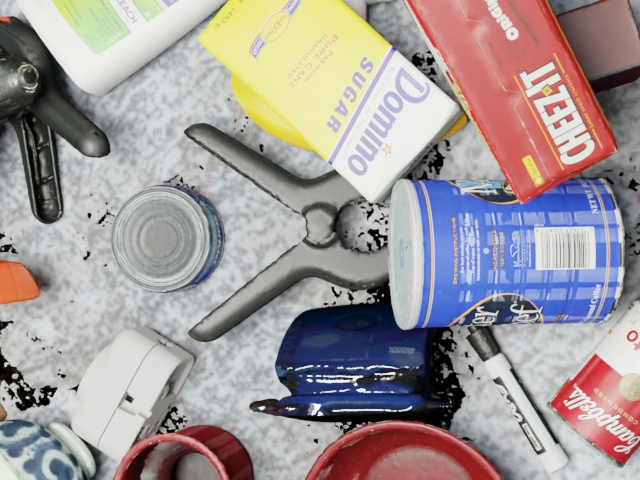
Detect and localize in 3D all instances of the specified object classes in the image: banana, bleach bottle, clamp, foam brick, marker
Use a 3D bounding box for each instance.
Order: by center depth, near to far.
[{"bbox_3d":[0.194,-0.134,0.747,0.051,0.078,0.053,-17,88,11],"label":"foam brick"},{"bbox_3d":[0.144,0.115,0.788,0.020,0.020,0.121,-32,83,11],"label":"marker"},{"bbox_3d":[-0.005,0.001,0.798,0.210,0.036,0.164,5,87,3],"label":"clamp"},{"bbox_3d":[0.009,-0.098,0.810,0.198,0.037,0.069,21,95,12],"label":"banana"},{"bbox_3d":[-0.106,-0.224,0.825,0.251,0.068,0.102,-36,87,8],"label":"bleach bottle"},{"bbox_3d":[-0.220,-0.109,0.842,0.120,0.039,0.171,-27,84,41],"label":"clamp"}]

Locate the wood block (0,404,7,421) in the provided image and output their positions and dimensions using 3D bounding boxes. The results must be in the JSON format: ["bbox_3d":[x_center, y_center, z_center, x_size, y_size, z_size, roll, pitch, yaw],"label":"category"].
[{"bbox_3d":[-0.340,0.138,0.803,0.090,0.206,0.091,-37,82,10],"label":"wood block"}]

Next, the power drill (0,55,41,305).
[{"bbox_3d":[-0.267,-0.042,0.833,0.185,0.057,0.187,-8,88,45],"label":"power drill"}]

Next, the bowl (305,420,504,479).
[{"bbox_3d":[0.068,0.202,0.779,0.162,0.055,0.162,3,100,17],"label":"bowl"}]

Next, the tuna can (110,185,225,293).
[{"bbox_3d":[-0.121,-0.001,0.841,0.086,0.033,0.086,0,90,13],"label":"tuna can"}]

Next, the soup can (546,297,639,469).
[{"bbox_3d":[0.217,0.099,0.747,0.068,0.068,0.102,40,97,10],"label":"soup can"}]

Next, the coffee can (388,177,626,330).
[{"bbox_3d":[0.123,0.008,0.731,0.140,0.103,0.103,-1,90,-5],"label":"coffee can"}]

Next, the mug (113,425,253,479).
[{"bbox_3d":[-0.088,0.190,0.809,0.117,0.081,0.093,16,93,12],"label":"mug"}]

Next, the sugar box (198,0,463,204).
[{"bbox_3d":[0.007,-0.118,0.764,0.176,0.048,0.093,43,100,10],"label":"sugar box"}]

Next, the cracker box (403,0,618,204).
[{"bbox_3d":[0.104,-0.133,0.677,0.072,0.213,0.164,-29,105,10],"label":"cracker box"}]
